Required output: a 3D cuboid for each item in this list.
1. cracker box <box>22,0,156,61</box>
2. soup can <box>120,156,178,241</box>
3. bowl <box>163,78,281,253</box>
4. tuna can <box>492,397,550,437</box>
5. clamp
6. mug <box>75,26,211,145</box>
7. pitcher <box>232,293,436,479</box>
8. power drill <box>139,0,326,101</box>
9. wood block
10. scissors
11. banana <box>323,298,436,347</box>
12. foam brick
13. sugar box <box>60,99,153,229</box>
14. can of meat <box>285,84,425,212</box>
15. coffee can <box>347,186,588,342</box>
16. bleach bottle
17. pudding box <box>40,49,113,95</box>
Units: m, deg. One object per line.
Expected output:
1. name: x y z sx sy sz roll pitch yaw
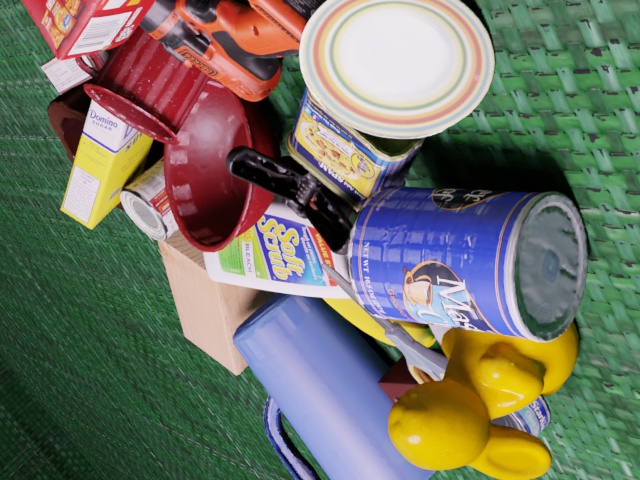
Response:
1. cracker box: -0.173 -0.257 0.719 0.164 0.071 0.214 -40 79 47
2. soup can: -0.144 -0.056 1.084 0.068 0.102 0.068 36 153 21
3. bowl: -0.082 -0.070 0.970 0.162 0.055 0.162 7 99 55
4. tuna can: 0.168 0.154 0.989 0.086 0.033 0.086 36 154 21
5. clamp: -0.020 -0.044 0.877 0.120 0.039 0.171 42 -172 -7
6. mug: -0.151 -0.146 0.909 0.117 0.081 0.093 31 171 -7
7. pitcher: 0.011 0.169 1.138 0.243 0.149 0.145 51 162 -3
8. power drill: -0.071 -0.177 0.791 0.184 0.057 0.188 33 164 -28
9. wood block: -0.106 0.049 1.199 0.091 0.090 0.206 34 152 25
10. scissors: 0.084 0.090 0.925 0.096 0.016 0.201 10 147 47
11. banana: 0.045 0.057 1.040 0.198 0.037 0.070 30 135 30
12. foam brick: 0.105 0.144 1.051 0.053 0.051 0.078 52 155 -12
13. sugar box: -0.196 -0.100 1.042 0.048 0.093 0.176 34 135 2
14. can of meat: 0.028 -0.081 0.829 0.102 0.057 0.084 41 153 10
15. coffee can: 0.105 0.014 0.767 0.141 0.102 0.102 5 134 41
16. bleach bottle: -0.006 0.001 0.987 0.251 0.067 0.102 4 99 45
17. pudding box: -0.204 -0.183 1.001 0.039 0.090 0.114 54 154 -15
